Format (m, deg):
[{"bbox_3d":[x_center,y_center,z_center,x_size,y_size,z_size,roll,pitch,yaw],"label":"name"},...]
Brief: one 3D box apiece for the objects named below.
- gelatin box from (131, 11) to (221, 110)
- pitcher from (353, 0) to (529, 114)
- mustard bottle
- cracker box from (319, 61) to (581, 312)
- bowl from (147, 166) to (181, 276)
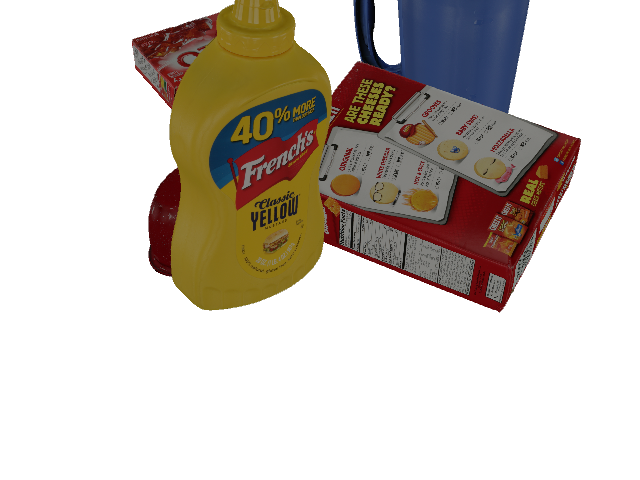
[{"bbox_3d":[-0.084,-0.133,0.789,0.089,0.030,0.073,-22,48,-23],"label":"gelatin box"},{"bbox_3d":[0.129,-0.191,1.077,0.149,0.243,0.144,34,58,28],"label":"pitcher"},{"bbox_3d":[-0.038,-0.055,0.596,0.096,0.192,0.058,-22,44,-30],"label":"mustard bottle"},{"bbox_3d":[0.090,-0.049,0.908,0.214,0.164,0.072,22,-37,18],"label":"cracker box"},{"bbox_3d":[-0.102,-0.038,0.997,0.162,0.055,0.162,-21,31,14],"label":"bowl"}]
